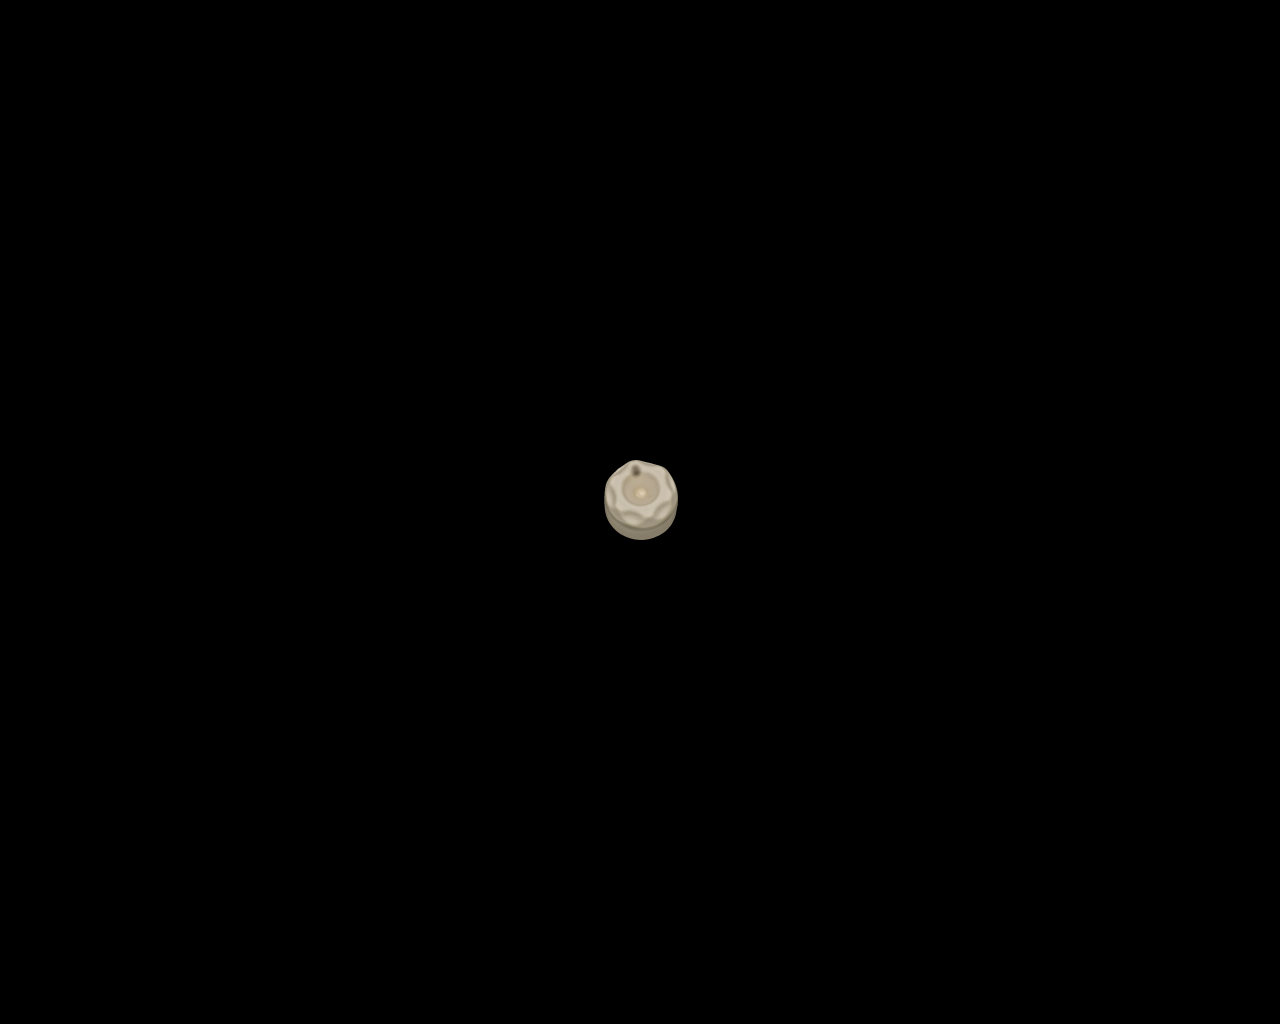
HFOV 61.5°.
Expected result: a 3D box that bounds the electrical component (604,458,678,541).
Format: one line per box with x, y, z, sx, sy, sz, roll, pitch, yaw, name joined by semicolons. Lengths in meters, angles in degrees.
0.001;-0.003;0.650;0.043;0.043;0.062;0;-22;0;electrical component
